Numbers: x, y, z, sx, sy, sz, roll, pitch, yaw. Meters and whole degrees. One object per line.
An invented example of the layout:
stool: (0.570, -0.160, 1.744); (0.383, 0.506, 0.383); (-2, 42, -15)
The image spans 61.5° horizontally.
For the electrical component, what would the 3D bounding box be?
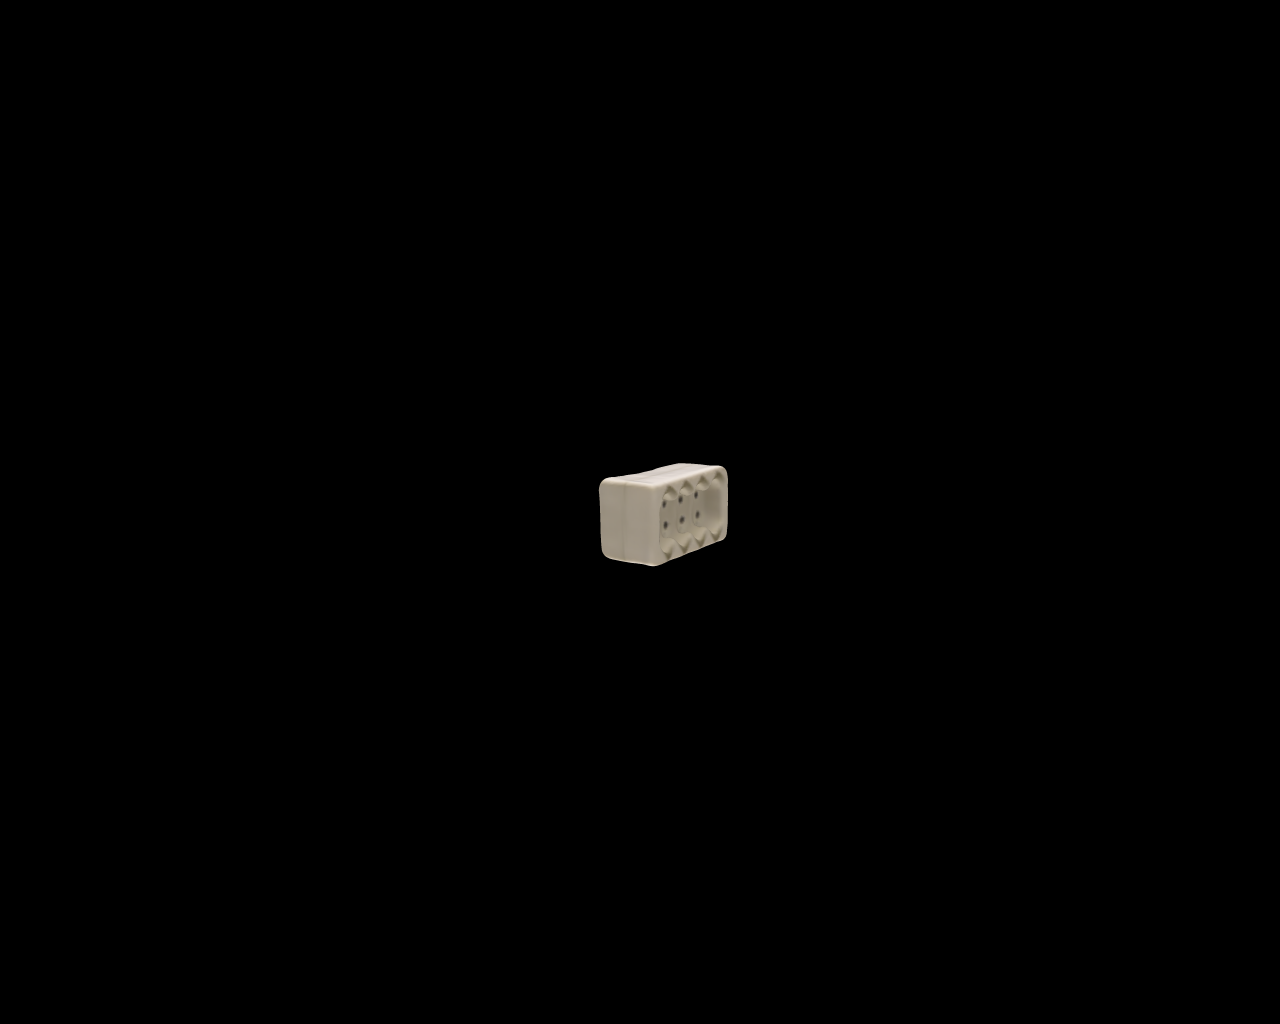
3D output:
electrical component: (0.001, -0.003, 0.650); (0.076, 0.047, 0.083); (8, 14, 35)
